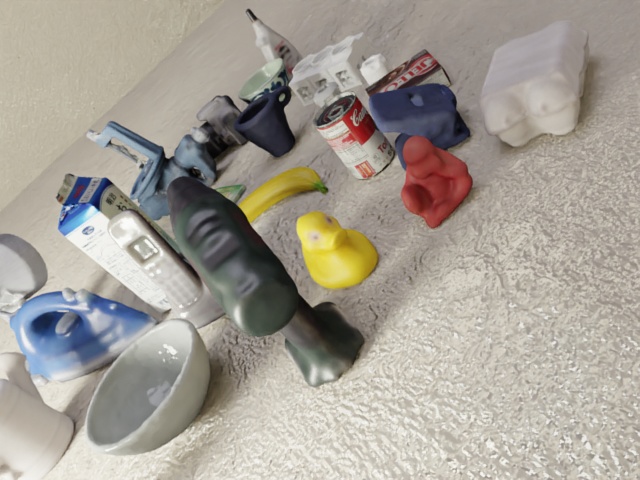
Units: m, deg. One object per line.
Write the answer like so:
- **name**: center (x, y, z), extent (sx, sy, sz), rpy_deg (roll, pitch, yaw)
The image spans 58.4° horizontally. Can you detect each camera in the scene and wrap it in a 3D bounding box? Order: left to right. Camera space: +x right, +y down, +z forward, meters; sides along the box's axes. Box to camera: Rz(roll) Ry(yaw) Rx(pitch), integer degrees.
- **camera**: center (-0.224, -0.236, 1.207), extent (0.137, 0.101, 0.143), rpy_deg (-40, 30, 3)

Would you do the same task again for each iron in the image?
- **iron**: center (-0.381, 0.124, 0.885), extent (0.257, 0.142, 0.118), rpy_deg (-22, 36, 30)

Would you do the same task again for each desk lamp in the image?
- **desk lamp**: center (-0.532, 0.121, 0.991), extent (0.117, 0.214, 0.203), rpy_deg (-24, 35, 28)

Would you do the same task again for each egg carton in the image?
- **egg carton**: center (0.237, -0.173, 0.629), extent (0.107, 0.070, 0.150), rpy_deg (-12, 41, 41)

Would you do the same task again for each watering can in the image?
- **watering can**: center (-0.437, 0.230, 0.760), extent (0.101, 0.194, 0.172), rpy_deg (-39, 30, 5)

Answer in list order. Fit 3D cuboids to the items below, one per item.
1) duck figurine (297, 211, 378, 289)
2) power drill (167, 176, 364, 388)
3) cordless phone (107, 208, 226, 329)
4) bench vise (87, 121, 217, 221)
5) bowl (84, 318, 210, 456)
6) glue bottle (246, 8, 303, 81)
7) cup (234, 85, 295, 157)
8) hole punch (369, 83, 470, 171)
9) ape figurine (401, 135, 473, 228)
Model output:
- **duck figurine**: center (0.006, 0.002, 0.652), extent (0.077, 0.086, 0.104), rpy_deg (-52, 32, -16)
- **power drill**: center (-0.057, 0.042, 0.551), extent (0.075, 0.209, 0.229), rpy_deg (-44, 30, -3)
- **cordless phone**: center (-0.168, 0.016, 0.735), extent (0.147, 0.185, 0.094), rpy_deg (-33, 31, 14)
- **bench vise**: center (-0.322, -0.168, 1.114), extent (0.207, 0.220, 0.121), rpy_deg (-44, 30, -4)
- **bowl**: center (-0.182, 0.177, 0.655), extent (0.167, 0.075, 0.167), rpy_deg (-29, 33, 21)
- **glue bottle**: center (-0.105, -0.428, 1.245), extent (0.037, 0.173, 0.078), rpy_deg (-4, 47, 46)
- **cup**: center (-0.079, -0.203, 1.005), extent (0.118, 0.095, 0.091), rpy_deg (-46, 30, -7)
- **hole punch**: center (0.122, -0.158, 0.720), extent (0.101, 0.091, 0.108), rpy_deg (-32, 32, 16)
- **ape figurine**: center (0.117, -0.071, 0.613), extent (0.077, 0.092, 0.076), rpy_deg (-18, 38, 35)
